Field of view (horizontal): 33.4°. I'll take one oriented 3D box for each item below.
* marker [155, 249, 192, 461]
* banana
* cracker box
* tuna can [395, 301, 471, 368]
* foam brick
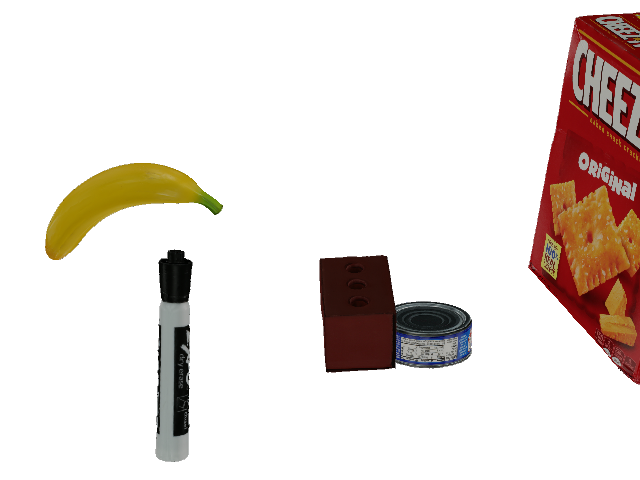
[{"bbox_3d":[-0.083,0.065,0.605,0.020,0.121,0.020,2,10,-1],"label":"marker"},{"bbox_3d":[-0.185,-0.030,0.960,0.198,0.069,0.037,-13,17,28],"label":"banana"},{"bbox_3d":[0.225,-0.031,0.751,0.072,0.214,0.164,-7,32,-16],"label":"cracker box"},{"bbox_3d":[0.098,0.086,0.995,0.086,0.034,0.086,-1,17,0],"label":"tuna can"},{"bbox_3d":[0.027,0.053,0.783,0.053,0.051,0.078,-3,32,-1],"label":"foam brick"}]
